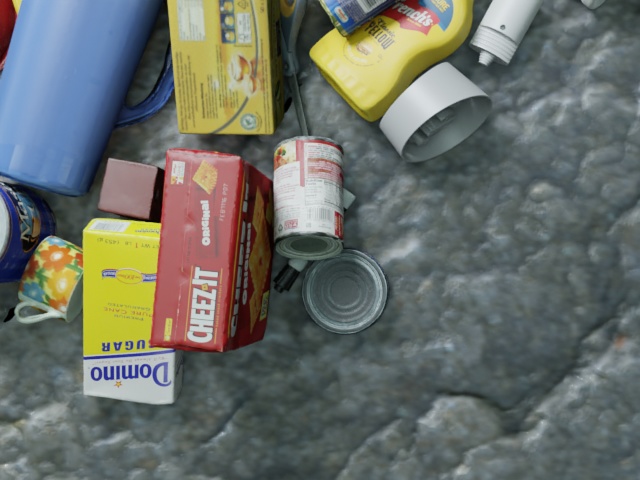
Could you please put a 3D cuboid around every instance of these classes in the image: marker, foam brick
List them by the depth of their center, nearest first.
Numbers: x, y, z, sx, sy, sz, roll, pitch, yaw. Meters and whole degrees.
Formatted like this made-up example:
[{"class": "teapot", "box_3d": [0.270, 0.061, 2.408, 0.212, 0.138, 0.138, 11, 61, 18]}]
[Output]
[{"class": "foam brick", "box_3d": [-0.177, -0.047, 1.041, 0.051, 0.078, 0.053, 11, 88, 6]}, {"class": "marker", "box_3d": [-0.007, 0.001, 1.054, 0.020, 0.020, 0.121, 36, 91, 5]}]

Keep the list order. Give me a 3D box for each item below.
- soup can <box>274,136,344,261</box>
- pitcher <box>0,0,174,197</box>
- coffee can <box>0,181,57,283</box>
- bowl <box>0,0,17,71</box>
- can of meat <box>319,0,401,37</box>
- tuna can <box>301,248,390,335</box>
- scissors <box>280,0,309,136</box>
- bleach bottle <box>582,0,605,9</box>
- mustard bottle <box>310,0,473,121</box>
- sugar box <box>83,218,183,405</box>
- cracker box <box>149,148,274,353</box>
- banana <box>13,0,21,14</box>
[{"class": "soup can", "box_3d": [-0.010, -0.039, 1.017, 0.068, 0.068, 0.102, -2, 68, 4]}, {"class": "pitcher", "box_3d": [-0.230, -0.167, 1.033, 0.149, 0.145, 0.243, 19, 93, 17]}, {"class": "coffee can", "box_3d": [-0.322, -0.009, 1.018, 0.103, 0.140, 0.103, 0, 88, 4]}, {"class": "bowl", "box_3d": [-0.387, -0.229, 1.076, 0.162, 0.055, 0.162, 0, 87, 5]}, {"class": "can of meat", "box_3d": [0.037, -0.251, 1.015, 0.084, 0.057, 0.102, -32, 42, 12]}, {"class": "tuna can", "box_3d": [0.025, 0.050, 1.043, 0.086, 0.033, 0.086, 0, 88, 5]}, {"class": "scissors", "box_3d": [-0.022, -0.184, 1.038, 0.016, 0.096, 0.202, -18, 83, -35]}, {"class": "bleach bottle", "box_3d": [0.195, -0.336, 1.023, 0.251, 0.102, 0.068, 43, 78, 12]}, {"class": "mustard bottle", "box_3d": [0.089, -0.209, 1.034, 0.191, 0.058, 0.096, -41, 64, 1]}, {"class": "sugar box", "box_3d": [-0.178, 0.070, 1.021, 0.093, 0.048, 0.176, 6, 110, 5]}, {"class": "cracker box", "box_3d": [-0.089, 0.014, 0.963, 0.072, 0.213, 0.164, 4, 88, 5]}, {"class": "banana", "box_3d": [-0.282, -0.300, 1.079, 0.069, 0.037, 0.198, 15, 89, 5]}]
